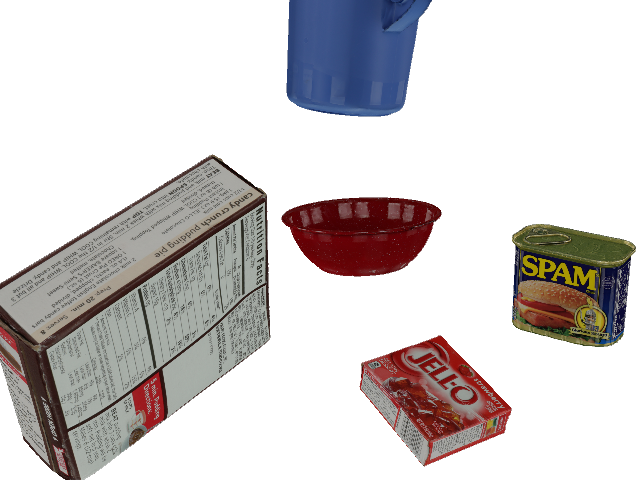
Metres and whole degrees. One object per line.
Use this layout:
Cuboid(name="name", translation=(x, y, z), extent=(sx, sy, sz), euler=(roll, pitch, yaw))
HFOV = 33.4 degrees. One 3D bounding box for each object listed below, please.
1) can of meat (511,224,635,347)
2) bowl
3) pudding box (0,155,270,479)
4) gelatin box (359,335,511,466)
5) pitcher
Cuboid(name="can of meat", translation=(0.218, 0.040, 0.932), extent=(0.102, 0.084, 0.057), euler=(14, 26, 33))
Cuboid(name="bowl", translation=(0.042, -0.002, 1.079), extent=(0.162, 0.055, 0.162), euler=(-3, 13, 1))
Cuboid(name="pudding box", translation=(-0.071, 0.031, 0.423), extent=(0.039, 0.090, 0.113), euler=(33, 53, 29))
Cuboid(name="gelatin box", translation=(0.082, 0.113, 0.775), extent=(0.073, 0.030, 0.089), euler=(-16, 42, -27))
Cuboid(name="pitcher", translation=(0.039, -0.233, 0.925), extent=(0.145, 0.243, 0.149), euler=(7, 15, 7))
